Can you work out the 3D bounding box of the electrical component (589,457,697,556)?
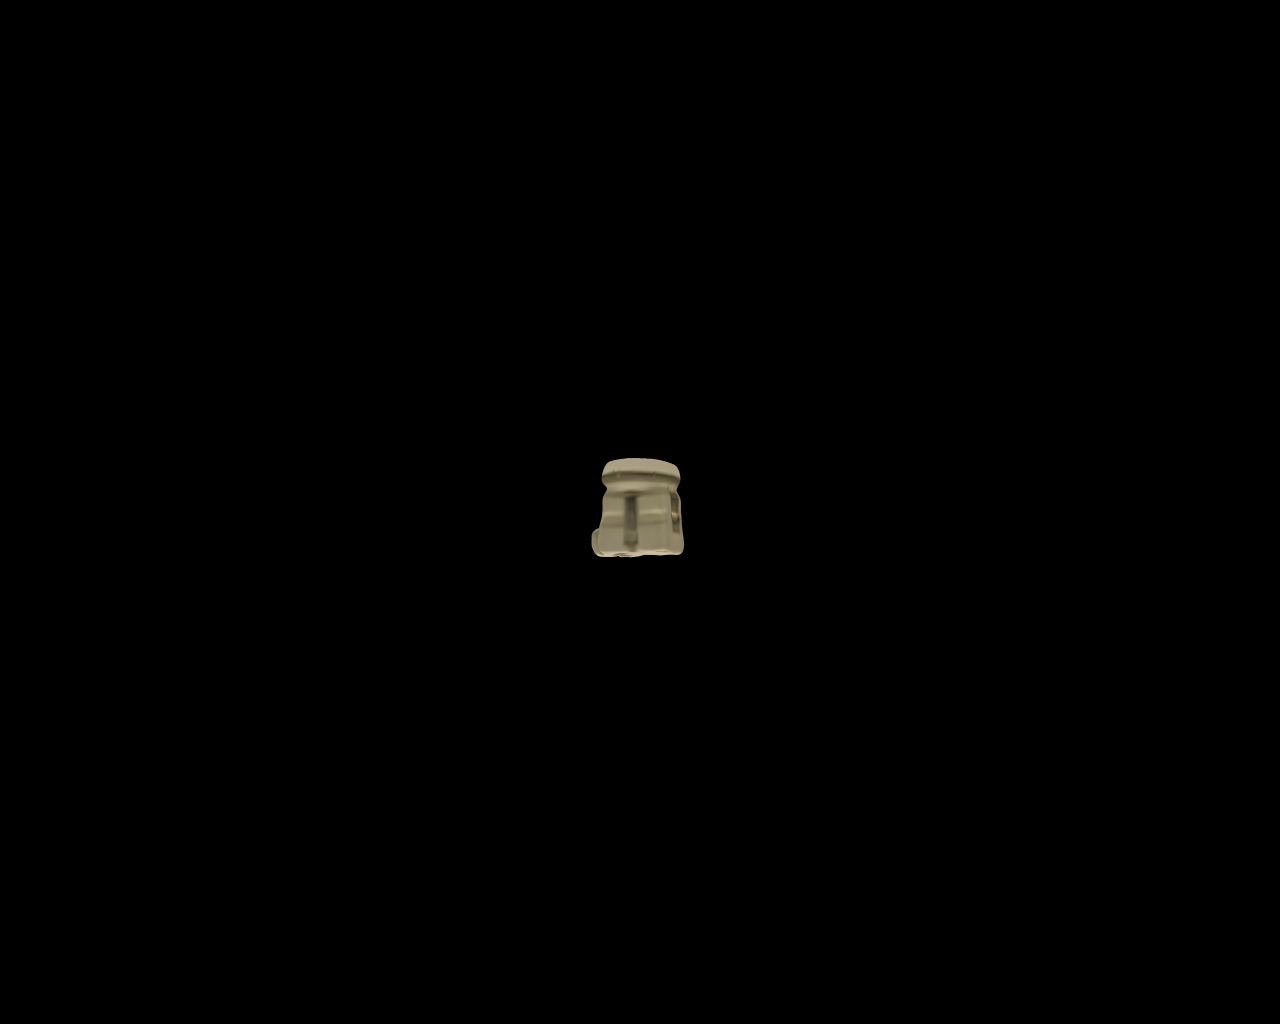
[{"bbox_3d":[0.001,-0.003,0.650,0.066,0.055,0.048,-2,-7,18],"label":"electrical component"}]
